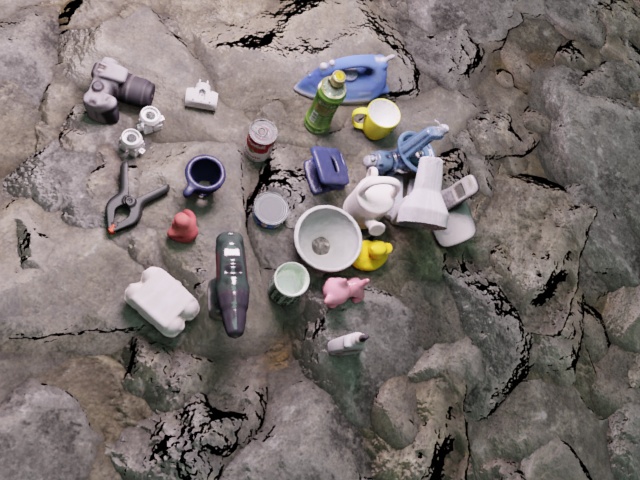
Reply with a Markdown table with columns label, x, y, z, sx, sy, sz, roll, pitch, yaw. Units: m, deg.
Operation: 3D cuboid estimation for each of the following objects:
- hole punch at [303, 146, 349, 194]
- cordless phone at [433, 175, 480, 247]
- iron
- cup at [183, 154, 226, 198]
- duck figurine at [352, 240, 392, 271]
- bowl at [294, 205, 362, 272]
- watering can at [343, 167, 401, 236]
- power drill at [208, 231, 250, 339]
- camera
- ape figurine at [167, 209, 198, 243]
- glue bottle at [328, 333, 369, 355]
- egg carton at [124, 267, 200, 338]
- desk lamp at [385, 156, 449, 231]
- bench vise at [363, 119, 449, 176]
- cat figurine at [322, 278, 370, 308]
| label | x | y | z | sx | sy | sz | roll | pitch | yaw |
| --- | --- | --- | --- | --- | --- | --- | --- | --- | --- |
| hole punch | 0.022 | -0.181 | 1.432 | 0.101 | 0.091 | 0.108 | -13 | 76 | -19 |
| cordless phone | 0.350 | -0.073 | 1.438 | 0.094 | 0.185 | 0.147 | -17 | 77 | -20 |
| iron | 0.068 | -0.439 | 1.505 | 0.259 | 0.141 | 0.118 | -9 | 75 | -18 |
| cup | -0.276 | -0.130 | 1.329 | 0.092 | 0.095 | 0.118 | 37 | 66 | -1 |
| duck figurine | 0.127 | 0.030 | 1.394 | 0.105 | 0.086 | 0.077 | -8 | 74 | -18 |
| bowl | 0.013 | 0.005 | 1.376 | 0.168 | 0.074 | 0.167 | 5 | 71 | -14 |
| watering can | 0.132 | -0.096 | 1.379 | 0.101 | 0.194 | 0.173 | -17 | 77 | -20 |
| power drill | -0.191 | 0.108 | 1.211 | 0.076 | 0.208 | 0.229 | -1 | 72 | -16 |
| camera | -0.466 | -0.350 | 1.345 | 0.137 | 0.100 | 0.143 | 15 | 69 | -10 |
| ape figurine | -0.309 | -0.035 | 1.289 | 0.078 | 0.092 | 0.076 | -35 | 84 | -23 |
| glue bottle | 0.074 | 0.227 | 1.266 | 0.078 | 0.173 | 0.037 | -3 | 73 | -16 |
| egg carton | -0.339 | 0.132 | 1.237 | 0.150 | 0.069 | 0.107 | 40 | 66 | 0 |
| desk lamp | 0.236 | -0.101 | 1.400 | 0.118 | 0.213 | 0.203 | 10 | 70 | -12 |
| bench vise | 0.221 | -0.211 | 1.429 | 0.208 | 0.219 | 0.121 | -30 | 82 | -22 |
| cat figurine | 0.056 | 0.114 | 1.328 | 0.128 | 0.117 | 0.067 | -14 | 76 | -19 |
